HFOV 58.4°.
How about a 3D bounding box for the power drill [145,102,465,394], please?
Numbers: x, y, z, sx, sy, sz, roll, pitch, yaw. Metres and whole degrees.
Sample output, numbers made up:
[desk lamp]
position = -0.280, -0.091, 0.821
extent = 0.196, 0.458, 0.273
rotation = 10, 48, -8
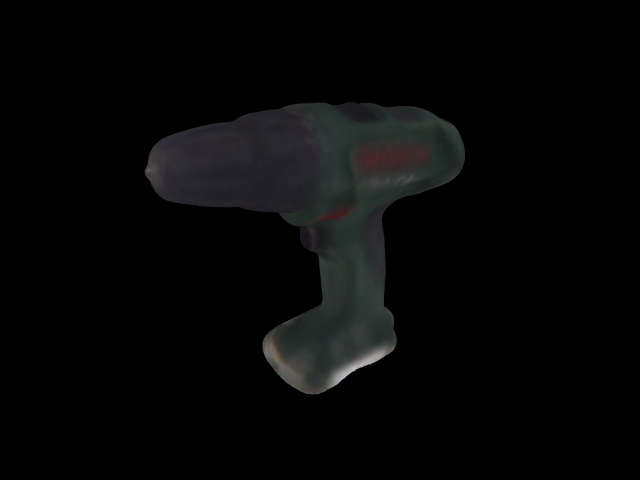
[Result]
[power drill]
position = 0.004, 0.001, 0.400
extent = 0.230, 0.208, 0.075
rotation = -24, 41, -31
